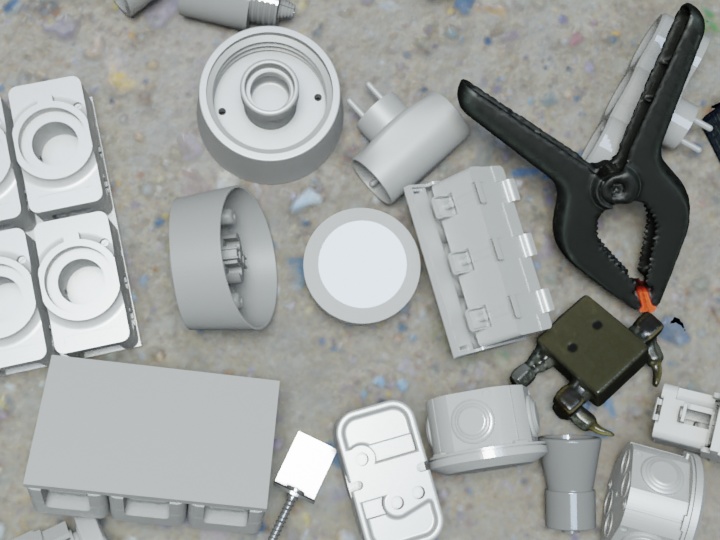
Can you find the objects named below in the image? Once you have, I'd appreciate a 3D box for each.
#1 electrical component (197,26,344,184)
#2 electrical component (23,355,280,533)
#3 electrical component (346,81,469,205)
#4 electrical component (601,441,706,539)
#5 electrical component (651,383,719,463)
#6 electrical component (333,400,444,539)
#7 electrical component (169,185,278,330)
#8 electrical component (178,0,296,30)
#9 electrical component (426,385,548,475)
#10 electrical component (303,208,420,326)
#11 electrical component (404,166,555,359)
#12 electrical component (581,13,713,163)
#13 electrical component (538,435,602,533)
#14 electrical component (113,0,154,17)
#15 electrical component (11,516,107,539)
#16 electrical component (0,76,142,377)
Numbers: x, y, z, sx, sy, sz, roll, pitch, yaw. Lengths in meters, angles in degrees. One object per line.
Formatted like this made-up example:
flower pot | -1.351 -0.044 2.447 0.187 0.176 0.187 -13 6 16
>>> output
electrical component | -0.064 -0.120 0.764 0.108 0.060 0.108 1 81 -4
electrical component | -0.134 0.117 0.709 0.150 0.061 0.089 7 60 -6
electrical component | 0.024 -0.101 0.776 0.077 0.043 0.079 -42 85 -9
electrical component | 0.198 0.158 0.728 0.051 0.080 0.080 15 80 4
electrical component | 0.236 0.106 0.745 0.064 0.081 0.042 14 79 21
electrical component | 0.017 0.139 0.728 0.054 0.059 0.095 -15 82 -6
electrical component | -0.093 -0.006 0.727 0.064 0.099 0.099 -6 81 1
electrical component | -0.087 -0.198 0.784 0.081 0.043 0.043 13 80 -2
electrical component | 0.084 0.109 0.728 0.080 0.080 0.051 -7 76 -5
electrical component | 0.000 0.000 0.753 0.080 0.051 0.080 1 81 -4
electrical component | 0.084 -0.007 0.748 0.079 0.063 0.121 -8 79 -47
electrical component | 0.222 -0.112 0.787 0.074 0.052 0.138 29 81 1
electrical component | 0.146 0.148 0.745 0.044 0.044 0.065 0 86 -4
electrical component | -0.162 -0.219 0.777 0.047 0.055 0.055 -36 85 -13
electrical component | -0.193 0.190 0.707 0.055 0.066 0.048 -24 118 -15
electrical component | -0.224 -0.030 0.738 0.105 0.060 0.186 -12 82 -6
